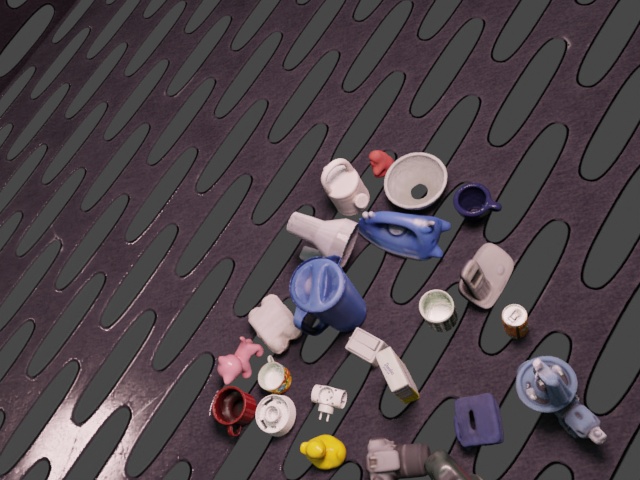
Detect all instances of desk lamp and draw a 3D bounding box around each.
[{"bbox_3d":[0.013,0.005,1.464,0.202,0.214,0.118,18,74,27],"label":"desk lamp"}]

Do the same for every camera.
[{"bbox_3d":[0.174,0.500,1.246,0.136,0.101,0.143,-12,63,16],"label":"camera"}]

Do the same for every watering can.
[{"bbox_3d":[0.066,-0.146,1.523,0.172,0.194,0.101,21,76,28],"label":"watering can"}]

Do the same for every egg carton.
[{"bbox_3d":[-0.118,0.220,1.501,0.107,0.070,0.150,-45,60,-3],"label":"egg carton"}]

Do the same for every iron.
[{"bbox_3d":[0.191,-0.035,1.456,0.257,0.142,0.119,11,72,25],"label":"iron"}]

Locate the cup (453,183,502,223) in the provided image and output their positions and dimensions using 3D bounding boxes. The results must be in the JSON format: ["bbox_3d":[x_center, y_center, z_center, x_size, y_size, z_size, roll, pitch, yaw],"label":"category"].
[{"bbox_3d":[0.396,-0.080,1.425,0.117,0.095,0.092,16,74,26],"label":"cup"}]

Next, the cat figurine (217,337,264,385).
[{"bbox_3d":[-0.215,0.309,1.470,0.067,0.118,0.128,19,75,27],"label":"cat figurine"}]

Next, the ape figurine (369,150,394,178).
[{"bbox_3d":[0.162,-0.217,1.578,0.076,0.092,0.078,10,71,25],"label":"ape figurine"}]

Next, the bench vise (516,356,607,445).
[{"bbox_3d":[0.487,0.304,1.145,0.206,0.220,0.121,28,79,29],"label":"bench vise"}]

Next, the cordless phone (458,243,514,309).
[{"bbox_3d":[0.375,0.066,1.315,0.093,0.185,0.148,24,78,28],"label":"cordless phone"}]

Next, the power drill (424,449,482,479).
[{"bbox_3d":[0.305,0.519,1.125,0.075,0.209,0.229,-44,59,-2],"label":"power drill"}]

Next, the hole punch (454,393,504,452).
[{"bbox_3d":[0.339,0.394,1.236,0.101,0.091,0.108,-12,63,16],"label":"hole punch"}]

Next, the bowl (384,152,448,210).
[{"bbox_3d":[0.258,-0.144,1.518,0.167,0.075,0.167,-8,65,18],"label":"bowl"}]

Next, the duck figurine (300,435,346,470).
[{"bbox_3d":[0.004,0.489,1.324,0.104,0.086,0.077,2,68,22],"label":"duck figurine"}]
